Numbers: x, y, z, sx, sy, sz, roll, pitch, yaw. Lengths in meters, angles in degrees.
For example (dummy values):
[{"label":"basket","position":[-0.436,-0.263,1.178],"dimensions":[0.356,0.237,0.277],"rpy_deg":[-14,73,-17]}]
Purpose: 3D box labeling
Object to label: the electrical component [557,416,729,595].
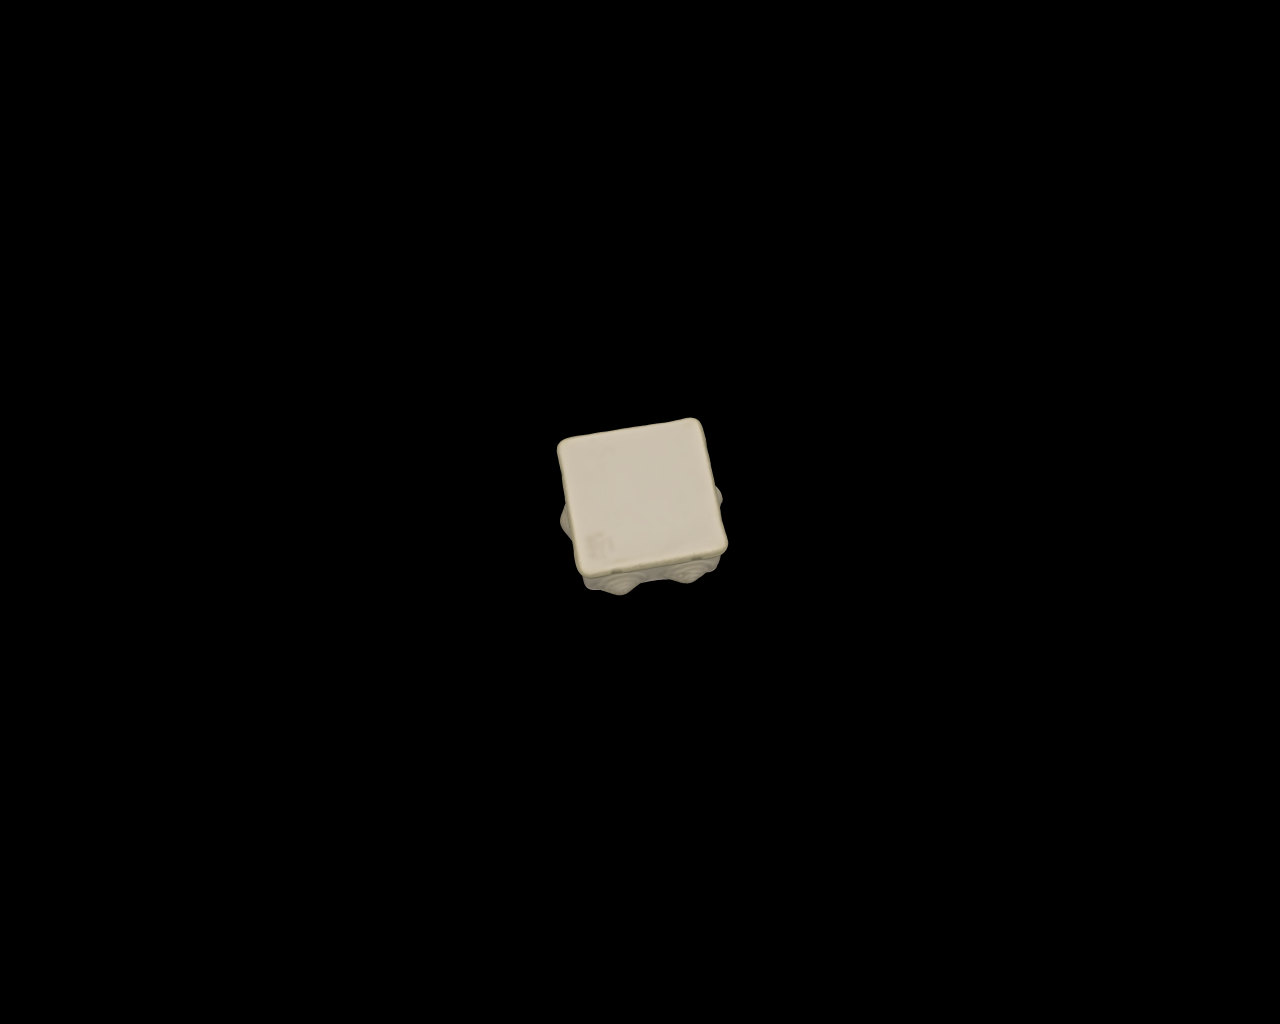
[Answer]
[{"label":"electrical component","position":[0.001,-0.003,0.650],"dimensions":[0.100,0.100,0.048],"rpy_deg":[-10,-20,-3]}]
